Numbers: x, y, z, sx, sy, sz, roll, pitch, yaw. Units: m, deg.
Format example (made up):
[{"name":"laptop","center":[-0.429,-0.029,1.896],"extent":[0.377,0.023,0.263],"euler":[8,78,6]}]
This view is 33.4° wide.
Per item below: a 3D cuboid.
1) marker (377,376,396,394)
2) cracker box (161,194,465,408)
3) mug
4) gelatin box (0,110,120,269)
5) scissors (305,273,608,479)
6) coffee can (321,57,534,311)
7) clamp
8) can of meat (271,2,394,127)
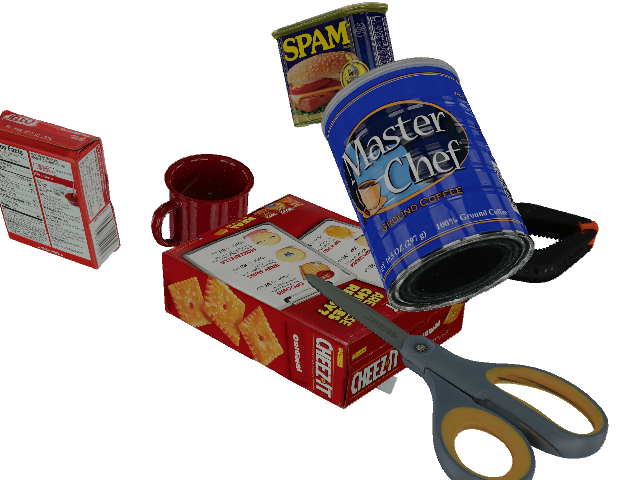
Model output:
[{"name":"marker","center":[0.020,0.127,1.103],"extent":[0.121,0.020,0.020],"euler":[22,2,6]},{"name":"cracker box","center":[-0.006,0.045,0.923],"extent":[0.214,0.072,0.163],"euler":[24,36,36]},{"name":"mug","center":[-0.127,-0.029,1.124],"extent":[0.117,0.081,0.093],"euler":[-28,48,-37]},{"name":"gelatin box","center":[-0.168,-0.032,0.671],"extent":[0.073,0.089,0.030],"euler":[17,43,22]},{"name":"scissors","center":[0.050,0.075,0.569],"extent":[0.202,0.016,0.096],"euler":[20,42,28]},{"name":"coffee can","center":[0.070,-0.037,0.723],"extent":[0.102,0.140,0.103],"euler":[-16,-25,-8]},{"name":"clamp","center":[0.170,0.013,1.034],"extent":[0.210,0.164,0.036],"euler":[-2,-42,-5]},{"name":"can of meat","center":[0.015,-0.147,0.905],"extent":[0.102,0.084,0.057],"euler":[-10,2,36]}]
